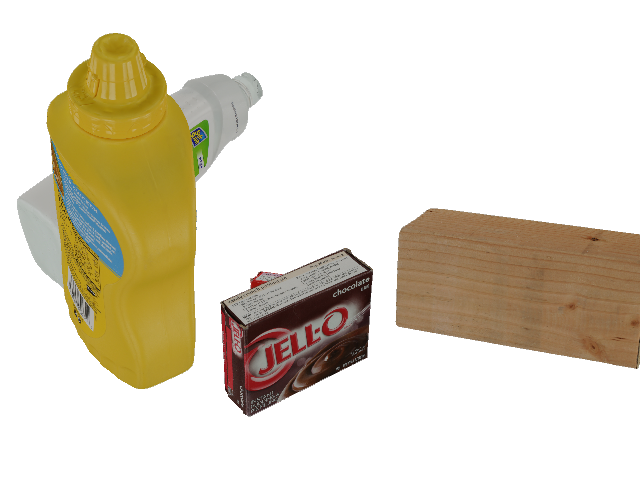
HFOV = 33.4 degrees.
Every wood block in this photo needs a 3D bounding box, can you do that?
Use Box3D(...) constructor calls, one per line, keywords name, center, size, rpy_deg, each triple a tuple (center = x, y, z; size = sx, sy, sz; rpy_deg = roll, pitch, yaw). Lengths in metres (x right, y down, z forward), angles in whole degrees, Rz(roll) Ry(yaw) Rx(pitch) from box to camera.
Box3D(name="wood block", center=(0.176, 0.035, 0.911), size=(0.206, 0.090, 0.090), rpy_deg=(8, 18, 24))

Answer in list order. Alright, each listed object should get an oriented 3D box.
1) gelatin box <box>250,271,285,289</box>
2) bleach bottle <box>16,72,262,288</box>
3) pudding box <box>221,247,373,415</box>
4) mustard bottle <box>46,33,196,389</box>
Box3D(name="gelatin box", center=(-0.023, 0.072, 1.007), size=(0.089, 0.073, 0.030), rpy_deg=(7, 17, 15))
Box3D(name="bleach bottle", center=(-0.146, -0.066, 0.942), size=(0.068, 0.102, 0.250), rpy_deg=(33, 58, 25))
Box3D(name="pudding box", center=(-0.017, 0.066, 0.778), size=(0.113, 0.090, 0.039), rpy_deg=(-25, 47, -28))
Box3D(name="mustard bottle", center=(-0.092, -0.017, 0.497), size=(0.058, 0.096, 0.192), rpy_deg=(-21, -33, -22))
